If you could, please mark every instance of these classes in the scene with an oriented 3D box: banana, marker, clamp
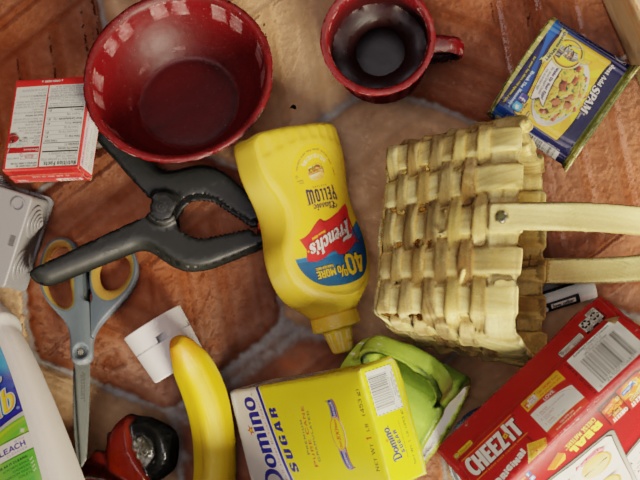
[{"bbox_3d":[-0.097,0.169,0.896,0.037,0.069,0.198,3,101,21],"label":"banana"},{"bbox_3d":[0.174,0.058,0.904,0.121,0.020,0.020,-18,86,5],"label":"marker"},{"bbox_3d":[-0.143,-0.016,0.926,0.210,0.036,0.164,17,78,4],"label":"clamp"}]

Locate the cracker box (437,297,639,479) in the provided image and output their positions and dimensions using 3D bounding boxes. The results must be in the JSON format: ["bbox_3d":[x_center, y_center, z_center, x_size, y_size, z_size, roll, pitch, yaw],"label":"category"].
[{"bbox_3d":[0.207,0.160,0.807,0.164,0.213,0.072,-44,44,2],"label":"cracker box"}]

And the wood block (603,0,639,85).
[{"bbox_3d":[0.297,-0.179,0.868,0.091,0.090,0.206,-23,86,4],"label":"wood block"}]

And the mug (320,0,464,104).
[{"bbox_3d":[0.062,-0.160,0.895,0.117,0.081,0.093,-1,87,6],"label":"mug"}]

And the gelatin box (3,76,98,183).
[{"bbox_3d":[-0.229,-0.094,0.918,0.073,0.030,0.089,-1,73,15],"label":"gelatin box"}]

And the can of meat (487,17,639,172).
[{"bbox_3d":[0.201,-0.123,0.892,0.084,0.057,0.102,35,90,8],"label":"can of meat"}]

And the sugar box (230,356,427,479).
[{"bbox_3d":[0.000,0.152,0.851,0.177,0.048,0.093,-20,84,47],"label":"sugar box"}]

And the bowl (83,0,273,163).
[{"bbox_3d":[-0.117,-0.130,0.913,0.162,0.055,0.162,-2,70,4],"label":"bowl"}]

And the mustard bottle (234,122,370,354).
[{"bbox_3d":[-0.006,0.001,0.892,0.058,0.096,0.191,-17,87,47],"label":"mustard bottle"}]

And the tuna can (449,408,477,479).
[{"bbox_3d":[0.150,0.181,0.894,0.086,0.033,0.086,0,87,6],"label":"tuna can"}]

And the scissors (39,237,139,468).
[{"bbox_3d":[-0.188,0.085,0.918,0.096,0.016,0.202,-19,71,-4],"label":"scissors"}]

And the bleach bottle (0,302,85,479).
[{"bbox_3d":[-0.275,0.142,0.891,0.102,0.068,0.251,-32,60,1],"label":"bleach bottle"}]
